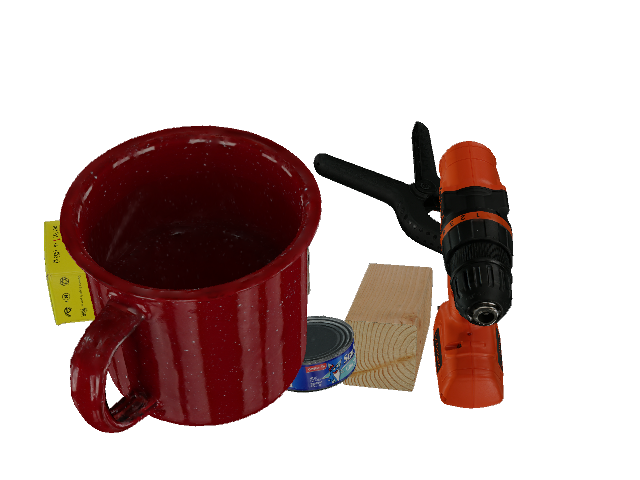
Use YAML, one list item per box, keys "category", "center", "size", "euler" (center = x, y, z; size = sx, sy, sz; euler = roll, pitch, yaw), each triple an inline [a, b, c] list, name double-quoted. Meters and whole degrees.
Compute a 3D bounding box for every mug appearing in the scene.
- category: "mug"
  center: [-0.051, 0.024, 0.399]
  size: [0.093, 0.081, 0.117]
  euler: [19, 47, 19]

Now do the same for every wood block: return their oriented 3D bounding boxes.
- category: "wood block"
  center: [0.091, 0.108, 1.386]
  size: [0.091, 0.090, 0.206]
  euler: [4, 19, 10]

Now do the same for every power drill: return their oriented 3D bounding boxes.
- category: "power drill"
  center: [0.120, 0.043, 0.831]
  size: [0.057, 0.188, 0.184]
  euler: [1, 41, 4]

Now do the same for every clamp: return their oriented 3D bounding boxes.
- category: "clamp"
  center: [0.101, -0.049, 1.191]
  size: [0.164, 0.210, 0.036]
  euler: [-15, -37, -27]

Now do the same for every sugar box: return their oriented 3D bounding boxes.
- category: "sugar box"
  center: [-0.103, 0.011, 0.752]
  size: [0.176, 0.048, 0.093]
  euler: [-9, 27, -12]

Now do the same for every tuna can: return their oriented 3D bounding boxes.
- category: "tuna can"
  center: [-0.010, 0.105, 0.991]
  size: [0.086, 0.034, 0.086]
  euler: [-7, 24, 3]
